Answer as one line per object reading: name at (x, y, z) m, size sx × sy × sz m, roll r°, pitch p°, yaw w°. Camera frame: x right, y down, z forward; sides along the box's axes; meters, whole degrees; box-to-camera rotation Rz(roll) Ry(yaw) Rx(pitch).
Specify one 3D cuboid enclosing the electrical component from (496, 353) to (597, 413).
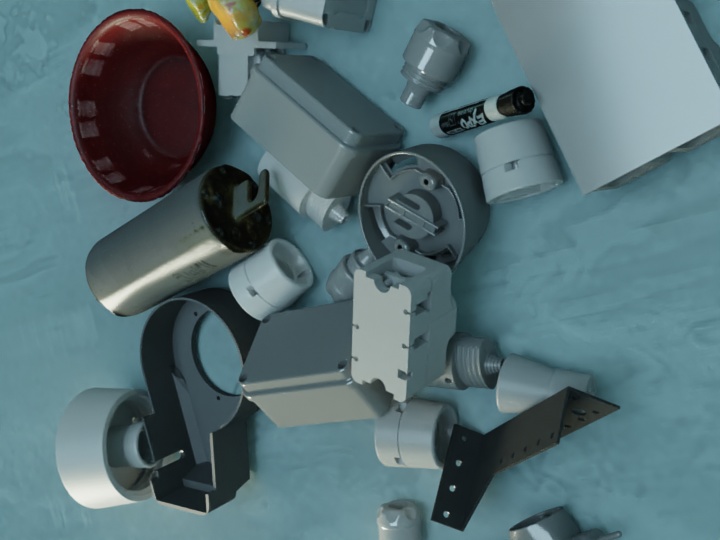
electrical component at (0.135, 0.086, 0.768) m, size 0.065 × 0.044 × 0.044 m, roll 9°, pitch 101°, yaw 26°

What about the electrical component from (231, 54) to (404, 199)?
electrical component at (-0.032, -0.112, 0.826) m, size 0.113 × 0.078 × 0.057 m, roll 43°, pitch 118°, yaw 21°

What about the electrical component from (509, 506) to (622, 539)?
electrical component at (0.156, 0.208, 0.767) m, size 0.079 × 0.044 × 0.077 m, roll -29°, pitch 80°, yaw 32°

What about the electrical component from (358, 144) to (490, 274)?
electrical component at (0.045, -0.042, 0.790) m, size 0.099 × 0.064 × 0.099 m, roll 13°, pitch 116°, yaw 27°

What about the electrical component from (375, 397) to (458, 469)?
electrical component at (0.045, 0.125, 0.822) m, size 0.047 × 0.055 × 0.055 m, roll 1°, pitch 97°, yaw 28°

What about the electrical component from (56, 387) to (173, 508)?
electrical component at (-0.210, 0.156, 0.958) m, size 0.060 × 0.108 × 0.108 m, roll -8°, pitch 92°, yaw 27°

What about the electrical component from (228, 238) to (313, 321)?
electrical component at (-0.072, 0.007, 0.880) m, size 0.047 × 0.055 × 0.055 m, roll -38°, pitch 76°, yaw 26°

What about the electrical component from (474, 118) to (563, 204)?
electrical component at (0.110, -0.077, 0.756) m, size 0.055 × 0.055 × 0.047 m, roll -19°, pitch 82°, yaw 32°

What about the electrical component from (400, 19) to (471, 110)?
electrical component at (0.051, -0.149, 0.790) m, size 0.043 × 0.043 × 0.062 m, roll 38°, pitch 116°, yaw 23°

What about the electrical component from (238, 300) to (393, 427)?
electrical component at (-0.030, 0.072, 0.838) m, size 0.113 × 0.078 × 0.057 m, roll -11°, pitch 133°, yaw 33°

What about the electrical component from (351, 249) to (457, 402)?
electrical component at (0.031, 0.037, 0.759) m, size 0.050 × 0.056 × 0.089 m, roll 21°, pitch 121°, yaw 34°

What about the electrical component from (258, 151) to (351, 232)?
electrical component at (-0.039, -0.065, 0.857) m, size 0.081 × 0.043 × 0.043 m, roll 43°, pitch 116°, yaw 20°

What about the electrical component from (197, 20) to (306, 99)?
electrical component at (-0.089, -0.170, 0.876) m, size 0.081 × 0.042 × 0.063 m, roll 9°, pitch 103°, yaw 32°

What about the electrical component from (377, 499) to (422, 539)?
electrical component at (0.032, 0.215, 0.852) m, size 0.035 × 0.035 × 0.061 m, roll 0°, pitch 98°, yaw 32°

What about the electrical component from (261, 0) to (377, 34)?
electrical component at (-0.022, -0.240, 0.805) m, size 0.057 × 0.078 × 0.113 m, roll 21°, pitch 107°, yaw 26°

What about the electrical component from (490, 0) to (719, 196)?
electrical component at (0.163, -0.157, 0.708) m, size 0.105 × 0.060 × 0.186 m, roll -29°, pitch 81°, yaw 32°

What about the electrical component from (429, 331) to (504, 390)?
electrical component at (0.070, 0.067, 0.804) m, size 0.081 × 0.043 × 0.043 m, roll 3°, pitch 97°, yaw 32°

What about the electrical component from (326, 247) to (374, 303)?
electrical component at (0.000, 0.000, 0.841) m, size 0.035 × 0.035 × 0.061 m, roll 50°, pitch 129°, yaw 17°
